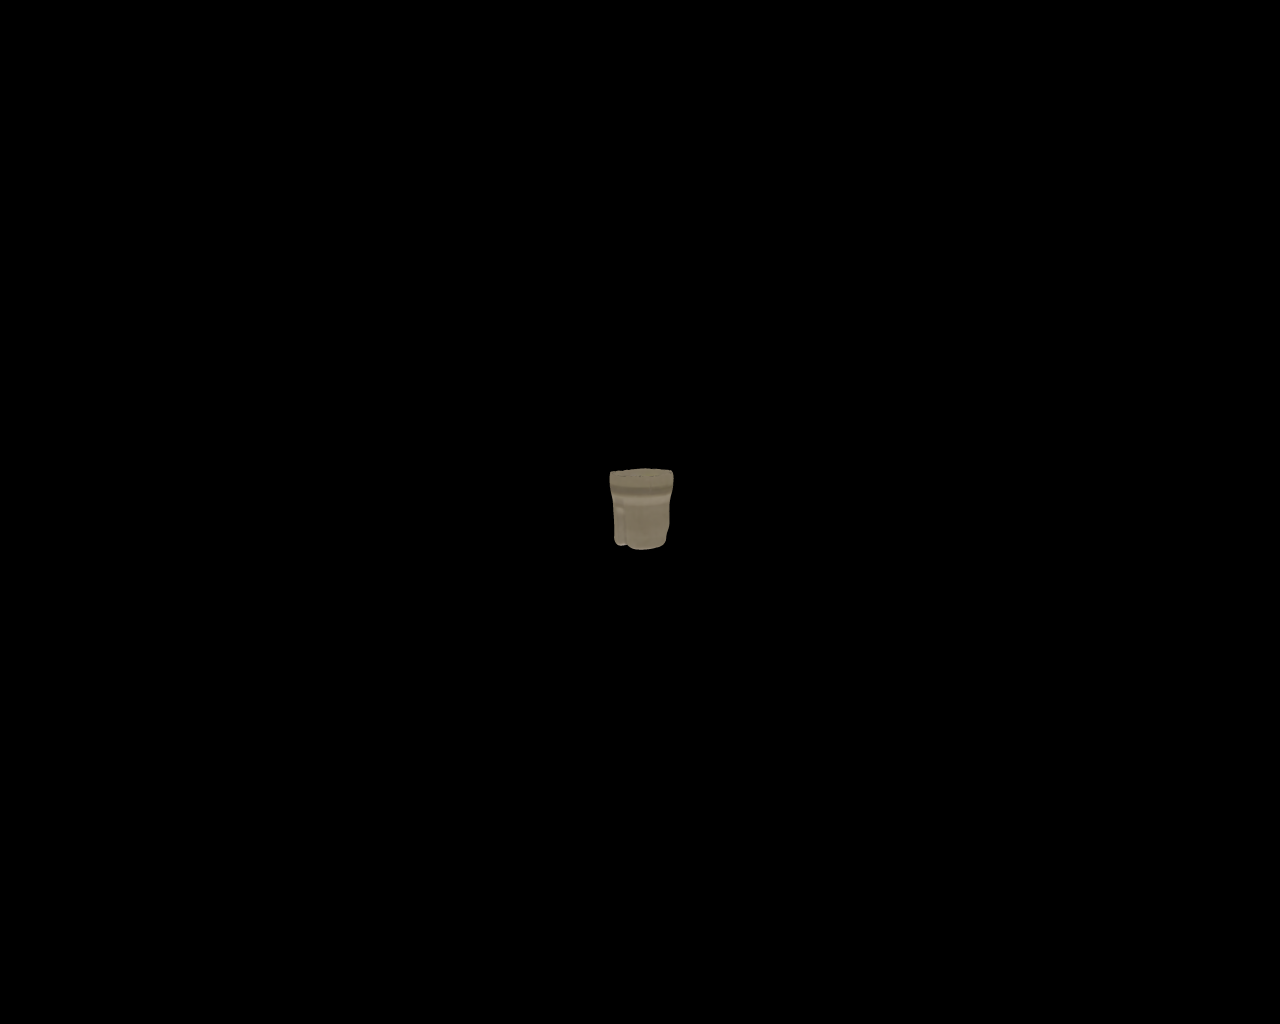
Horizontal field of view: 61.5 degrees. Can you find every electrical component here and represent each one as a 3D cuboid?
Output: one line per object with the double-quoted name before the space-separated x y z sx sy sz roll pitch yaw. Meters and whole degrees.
"electrical component" 0.001 -0.003 0.650 0.040 0.046 0.040 0 9 0
